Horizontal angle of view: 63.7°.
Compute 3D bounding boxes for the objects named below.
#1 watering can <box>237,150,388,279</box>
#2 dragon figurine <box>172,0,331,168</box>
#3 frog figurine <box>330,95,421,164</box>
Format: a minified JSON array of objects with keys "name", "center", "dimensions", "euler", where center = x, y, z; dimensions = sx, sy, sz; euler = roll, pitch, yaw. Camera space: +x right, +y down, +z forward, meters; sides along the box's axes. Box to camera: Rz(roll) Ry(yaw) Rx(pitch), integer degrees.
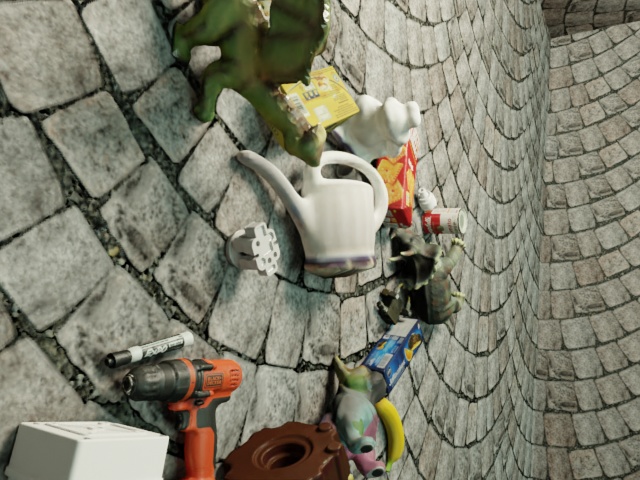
[{"name":"watering can","center":[0.003,-0.045,0.886],"dimensions":[0.348,0.103,0.225],"euler":[-1,87,-44]},{"name":"dragon figurine","center":[-0.079,-0.280,0.652],"dimensions":[0.124,0.243,0.404],"euler":[-37,121,-44]},{"name":"frog figurine","center":[0.117,-0.223,0.990],"dimensions":[0.138,0.158,0.123],"euler":[59,23,7]}]
